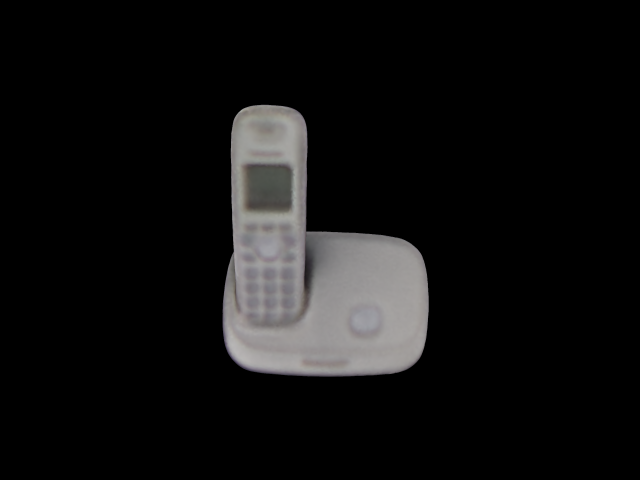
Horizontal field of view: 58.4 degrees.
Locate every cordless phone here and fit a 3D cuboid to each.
[{"bbox_3d":[0.004,0.001,0.400,0.147,0.185,0.094,0,25,0],"label":"cordless phone"}]
